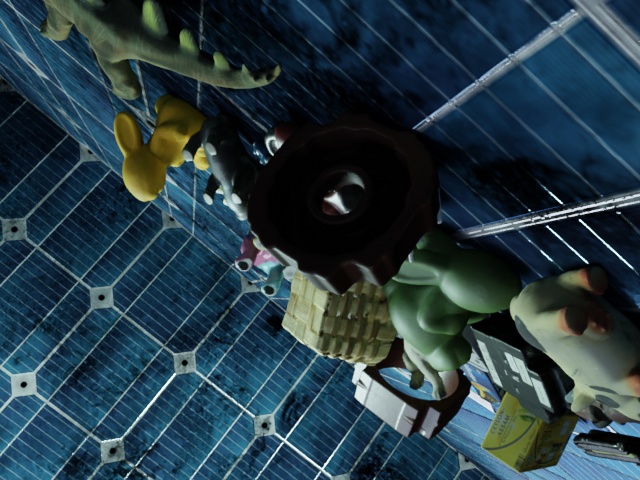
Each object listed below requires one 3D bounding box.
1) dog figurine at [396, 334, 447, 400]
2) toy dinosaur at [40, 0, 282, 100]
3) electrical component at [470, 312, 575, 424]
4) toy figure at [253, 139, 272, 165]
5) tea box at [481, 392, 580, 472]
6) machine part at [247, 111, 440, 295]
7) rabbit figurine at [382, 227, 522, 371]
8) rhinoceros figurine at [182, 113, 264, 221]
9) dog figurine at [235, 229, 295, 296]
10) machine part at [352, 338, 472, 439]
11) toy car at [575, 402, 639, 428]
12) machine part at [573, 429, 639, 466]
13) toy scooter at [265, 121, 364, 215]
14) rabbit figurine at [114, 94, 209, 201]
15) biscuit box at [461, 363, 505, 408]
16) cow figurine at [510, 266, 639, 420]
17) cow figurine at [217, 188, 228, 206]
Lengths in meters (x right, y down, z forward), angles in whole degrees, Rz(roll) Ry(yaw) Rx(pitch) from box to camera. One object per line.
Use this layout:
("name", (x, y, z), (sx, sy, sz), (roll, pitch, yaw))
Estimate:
("dog figurine", (0.175, 0.167, 0.973), (0.190, 0.121, 0.172), (56, 160, -11))
("toy dinosaur", (-0.224, -0.252, 0.592), (0.472, 0.105, 0.198), (31, 162, 13))
("electrical component", (0.260, 0.154, 0.662), (0.114, 0.058, 0.134), (63, 167, -17))
("toy figure", (-0.039, -0.086, 0.746), (0.064, 0.058, 0.154), (17, 150, 45))
("tea box", (0.328, 0.294, 0.829), (0.068, 0.098, 0.169), (26, -178, 44))
("machine part", (0.022, -0.036, 0.505), (0.180, 0.179, 0.056), (31, 167, 29))
("rabbit figurine", (0.156, 0.051, 0.628), (0.159, 0.121, 0.170), (45, 149, 1))
("rhinoceros figurine", (-0.128, -0.100, 0.831), (0.073, 0.112, 0.190), (-9, 123, 34))
("dog figurine", (-0.088, -0.006, 1.069), (0.108, 0.191, 0.219), (40, -159, -19))
("machine part", (0.183, 0.285, 1.078), (0.201, 0.201, 0.087), (31, 122, 30))
("toy car", (0.354, 0.201, 0.666), (0.089, 0.053, 0.202), (34, 166, 6))
("machine part", (0.390, 0.263, 0.676), (0.139, 0.039, 0.084), (19, 154, -26))
("toy scooter", (0.016, -0.063, 0.639), (0.135, 0.075, 0.183), (20, 152, 52))
("rabbit figurine", (-0.265, -0.149, 0.887), (0.162, 0.173, 0.122), (38, 172, -15))
("biscuit box", (0.283, 0.217, 0.887), (0.063, 0.059, 0.202), (26, 162, 42))
("cow figurine", (0.267, 0.111, 0.525), (0.195, 0.085, 0.127), (39, 161, -13))
("cow figurine", (-0.129, -0.089, 0.948), (0.098, 0.068, 0.167), (31, 169, 8))
